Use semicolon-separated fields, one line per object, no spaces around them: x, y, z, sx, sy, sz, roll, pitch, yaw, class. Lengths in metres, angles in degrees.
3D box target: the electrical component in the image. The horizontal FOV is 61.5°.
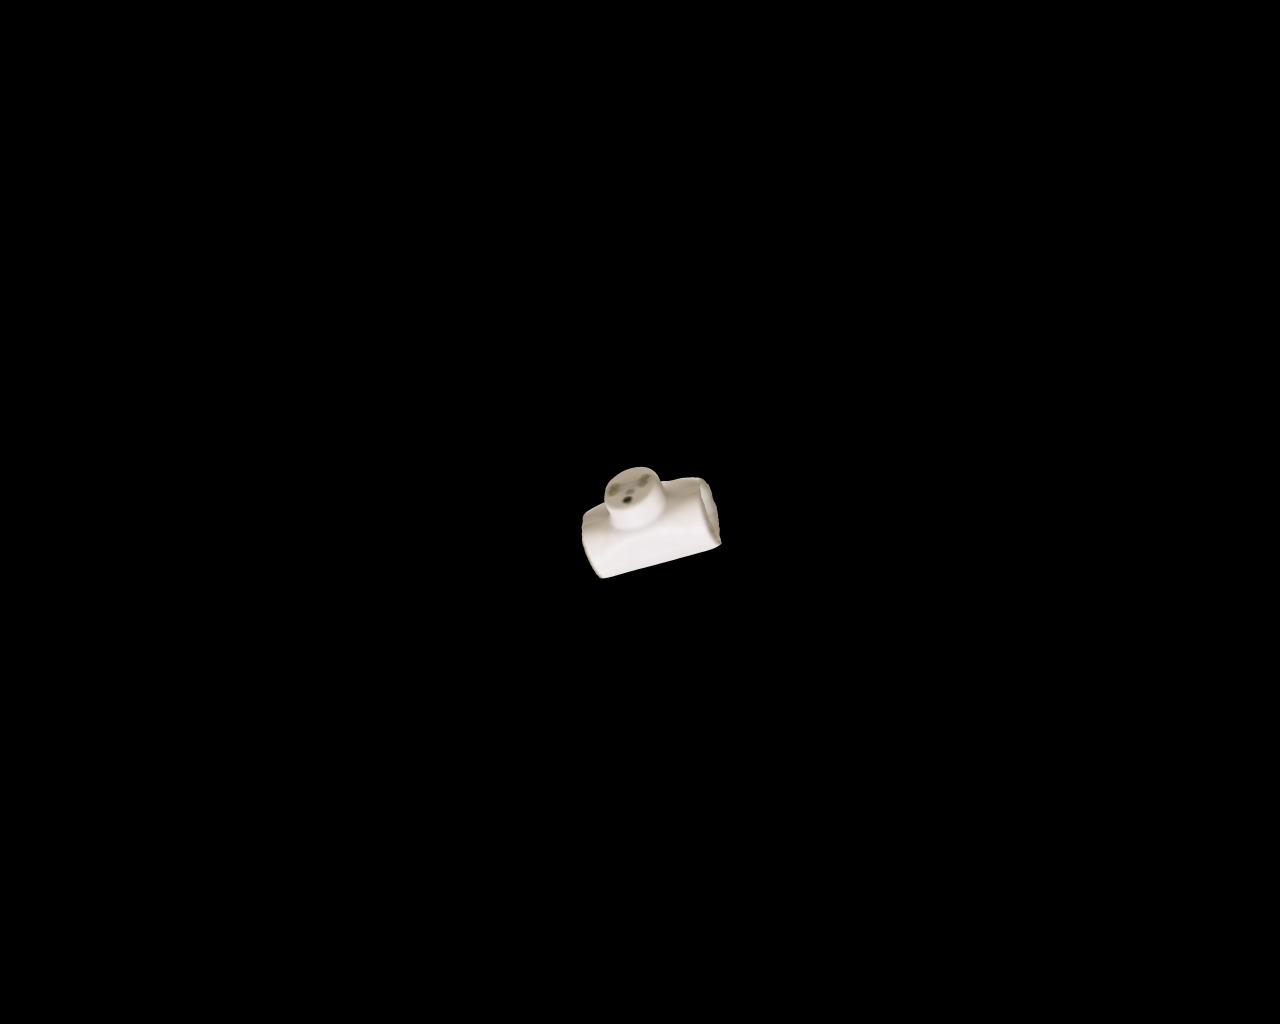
0.001;-0.003;0.650;0.077;0.079;0.044;-17;39;14;electrical component
